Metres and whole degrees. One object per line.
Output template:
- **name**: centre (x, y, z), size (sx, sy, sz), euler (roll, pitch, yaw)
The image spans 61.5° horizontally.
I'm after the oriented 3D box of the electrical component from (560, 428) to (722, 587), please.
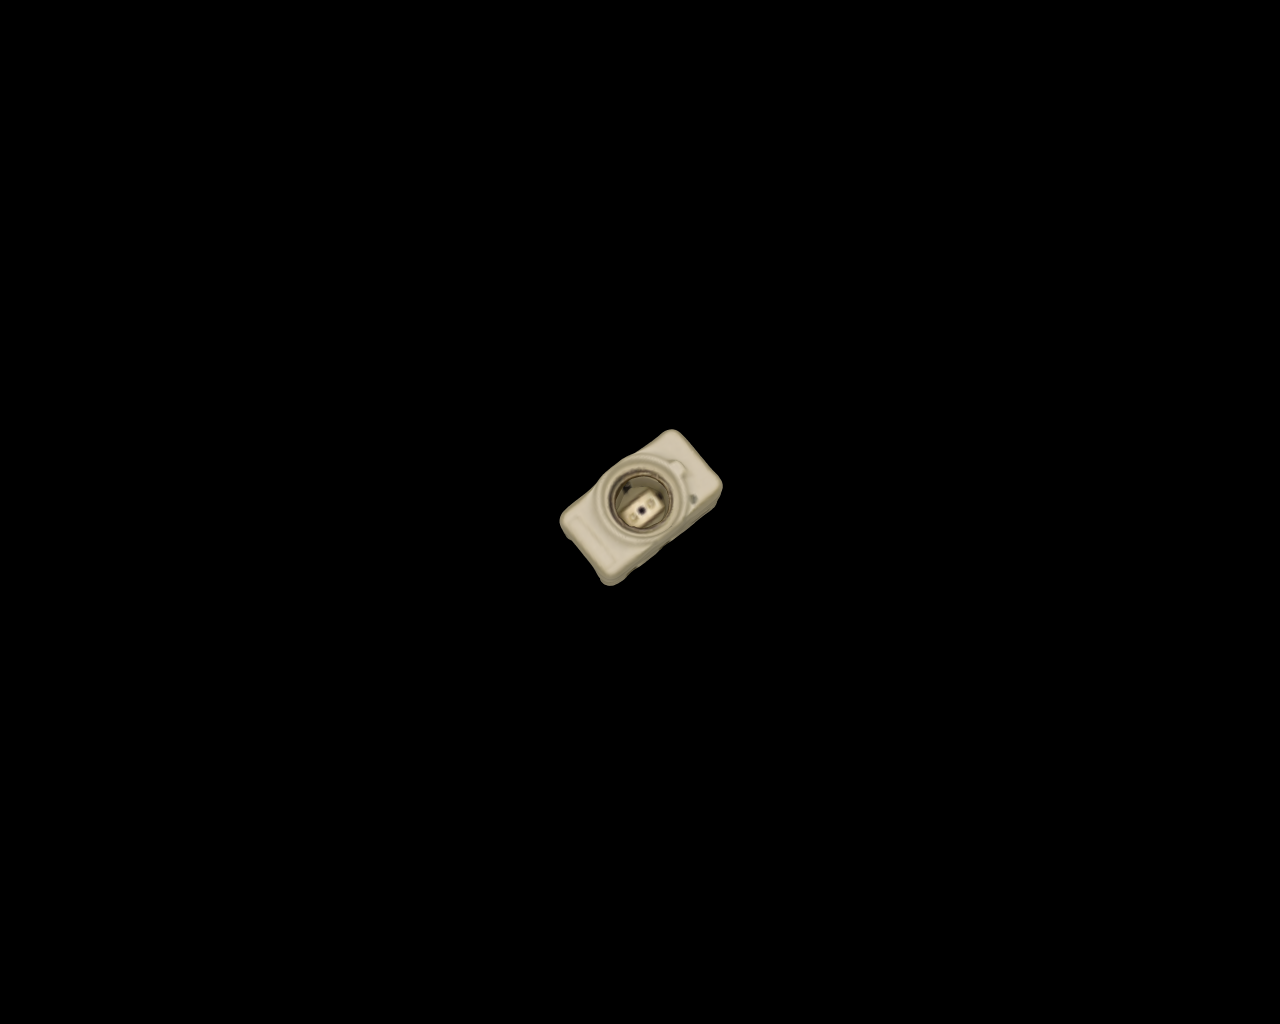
- **electrical component**: centre (0.001, -0.003, 0.650), size (0.089, 0.050, 0.055), euler (-38, -9, -7)
